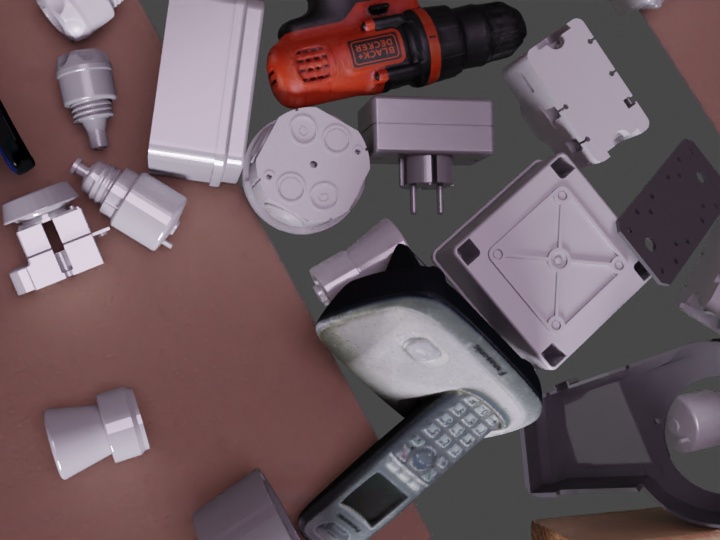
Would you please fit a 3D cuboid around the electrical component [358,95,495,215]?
[{"bbox_3d":[0.044,-0.074,0.724,0.083,0.047,0.075,0,86,-13],"label":"electrical component"}]

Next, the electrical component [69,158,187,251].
[{"bbox_3d":[-0.147,-0.045,0.681,0.078,0.040,0.040,32,80,-9],"label":"electrical component"}]

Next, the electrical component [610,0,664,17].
[{"bbox_3d":[0.207,-0.243,0.774,0.100,0.048,0.099,-34,94,-13],"label":"electrical component"}]

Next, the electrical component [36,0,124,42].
[{"bbox_3d":[-0.171,-0.178,0.684,0.062,0.043,0.043,-43,96,-14],"label":"electrical component"}]

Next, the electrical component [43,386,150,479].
[{"bbox_3d":[-0.163,0.100,0.665,0.055,0.045,0.045,-16,90,-14],"label":"electrical component"}]

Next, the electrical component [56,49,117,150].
[{"bbox_3d":[-0.171,-0.107,0.683,0.035,0.035,0.061,-12,91,-14],"label":"electrical component"}]

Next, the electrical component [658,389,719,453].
[{"bbox_3d":[0.249,0.105,0.763,0.078,0.040,0.040,-7,88,-26],"label":"electrical component"}]

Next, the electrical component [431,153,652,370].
[{"bbox_3d":[0.125,-0.005,0.733,0.109,0.056,0.108,-41,96,-13],"label":"electrical component"}]

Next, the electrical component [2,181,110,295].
[{"bbox_3d":[-0.191,-0.023,0.667,0.066,0.048,0.055,-23,99,-14],"label":"electrical component"}]

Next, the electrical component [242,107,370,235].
[{"bbox_3d":[-0.035,-0.065,0.703,0.080,0.051,0.080,1,86,-13],"label":"electrical component"}]

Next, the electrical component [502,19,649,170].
[{"bbox_3d":[0.147,-0.119,0.747,0.050,0.056,0.089,-36,95,-13],"label":"electrical component"}]

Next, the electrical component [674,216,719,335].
[{"bbox_3d":[0.279,0.002,0.772,0.056,0.050,0.089,32,80,-9],"label":"electrical component"}]

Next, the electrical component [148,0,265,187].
[{"bbox_3d":[-0.097,-0.114,0.679,0.057,0.078,0.113,8,84,-10],"label":"electrical component"}]

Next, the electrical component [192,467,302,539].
[{"bbox_3d":[-0.063,0.182,0.653,0.060,0.108,0.108,-29,93,-7],"label":"electrical component"}]

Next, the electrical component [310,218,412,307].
[{"bbox_3d":[0.000,0.000,0.713,0.065,0.044,0.044,-30,93,-9],"label":"electrical component"}]
